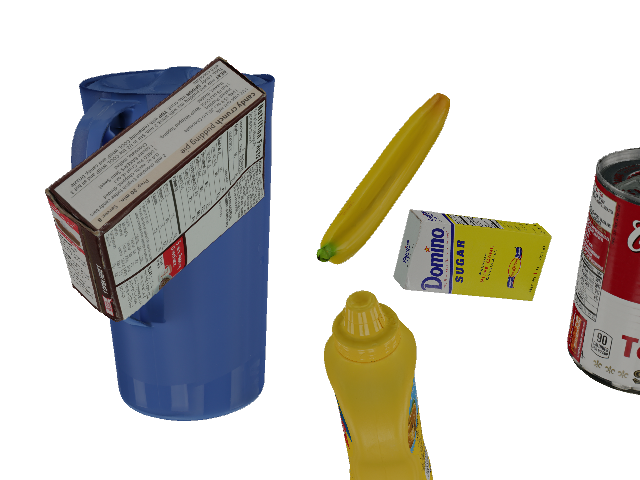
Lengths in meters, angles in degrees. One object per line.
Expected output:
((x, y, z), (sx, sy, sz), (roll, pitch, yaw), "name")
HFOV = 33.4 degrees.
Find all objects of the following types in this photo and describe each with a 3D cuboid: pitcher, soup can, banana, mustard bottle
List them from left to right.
((-0.102, 0.002, 0.753), (0.149, 0.243, 0.145), (-6, 16, -18), "pitcher")
((0.038, 0.106, 0.690), (0.058, 0.191, 0.096), (-5, 41, 6), "mustard bottle")
((0.056, -0.047, 0.962), (0.037, 0.197, 0.070), (37, -18, -5), "banana")
((0.159, 0.015, 0.516), (0.068, 0.102, 0.068), (2, 27, -1), "soup can")

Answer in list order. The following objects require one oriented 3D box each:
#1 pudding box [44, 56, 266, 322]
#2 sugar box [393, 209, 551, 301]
((-0.076, -0.023, 0.524), (0.039, 0.113, 0.090), (36, -27, 18), "pudding box")
((0.185, 0.019, 1.300), (0.176, 0.093, 0.048), (4, 21, -20), "sugar box")
